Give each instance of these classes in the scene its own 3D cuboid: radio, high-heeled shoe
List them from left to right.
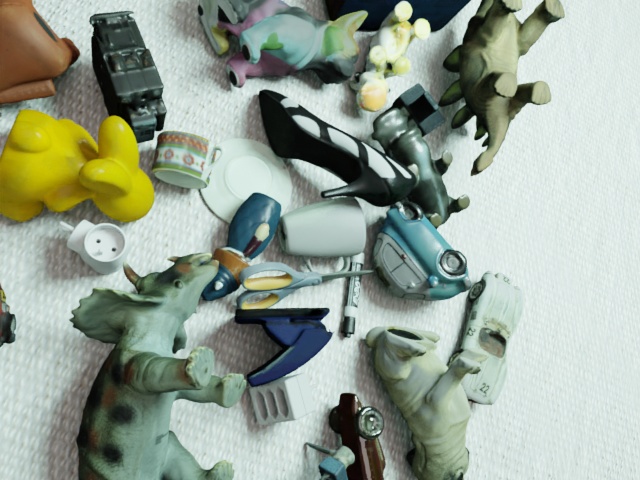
[{"bbox_3d":[0.021,-0.139,0.739,0.145,0.086,0.249,-16,59,-26],"label":"high-heeled shoe"},{"bbox_3d":[0.126,-0.394,0.844,0.229,0.131,0.073,-7,79,-23],"label":"radio"}]

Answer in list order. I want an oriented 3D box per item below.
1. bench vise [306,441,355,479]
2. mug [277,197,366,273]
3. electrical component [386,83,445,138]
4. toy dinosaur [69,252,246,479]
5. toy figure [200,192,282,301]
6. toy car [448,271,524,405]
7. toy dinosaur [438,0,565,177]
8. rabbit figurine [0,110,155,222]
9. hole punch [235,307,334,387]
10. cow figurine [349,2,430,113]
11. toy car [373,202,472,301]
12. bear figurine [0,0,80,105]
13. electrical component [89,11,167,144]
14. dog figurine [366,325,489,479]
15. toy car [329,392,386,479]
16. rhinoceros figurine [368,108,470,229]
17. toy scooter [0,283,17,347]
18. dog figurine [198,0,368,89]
[{"bbox_3d":[-0.037,0.333,0.583,0.240,0.129,0.223,-39,122,-37],"label":"bench vise"},{"bbox_3d":[-0.001,-0.002,0.729,0.107,0.081,0.109,-5,107,-16],"label":"mug"},{"bbox_3d":[0.146,-0.192,0.807,0.048,0.119,0.075,-37,89,-25],"label":"electrical component"},{"bbox_3d":[-0.193,0.204,0.571,0.192,0.131,0.404,9,84,25],"label":"toy dinosaur"},{"bbox_3d":[-0.101,0.013,0.684,0.058,0.064,0.154,29,78,-8],"label":"toy figure"},{"bbox_3d":[0.249,0.141,0.795,0.073,0.056,0.201,28,69,-13],"label":"toy car"},{"bbox_3d":[0.268,-0.298,0.837,0.105,0.198,0.471,21,70,-15],"label":"toy dinosaur"},{"bbox_3d":[-0.265,-0.080,0.614,0.173,0.162,0.122,28,54,-31],"label":"rabbit figurine"},{"bbox_3d":[-0.043,0.125,0.648,0.116,0.142,0.092,-4,76,-8],"label":"hole punch"},{"bbox_3d":[0.095,-0.272,0.832,0.068,0.098,0.167,30,87,-18],"label":"cow figurine"},{"bbox_3d":[0.129,0.029,0.755,0.103,0.109,0.161,-39,83,-8],"label":"toy car"},{"bbox_3d":[-0.389,-0.191,0.614,0.196,0.132,0.120,-34,128,3],"label":"bear figurine"},{"bbox_3d":[-0.235,-0.190,0.659,0.058,0.115,0.134,-19,82,-22],"label":"electrical component"},{"bbox_3d":[0.126,0.223,0.716,0.121,0.173,0.190,6,101,-55],"label":"dog figurine"},{"bbox_3d":[0.059,0.291,0.665,0.053,0.089,0.202,-4,76,-22],"label":"toy car"},{"bbox_3d":[0.142,-0.103,0.788,0.073,0.112,0.190,-32,104,-7],"label":"rhinoceros figurine"},{"bbox_3d":[-0.382,0.119,0.544,0.135,0.075,0.184,44,69,-5],"label":"toy scooter"},{"bbox_3d":[-0.042,-0.305,0.773,0.219,0.108,0.191,-23,83,-29],"label":"dog figurine"}]
